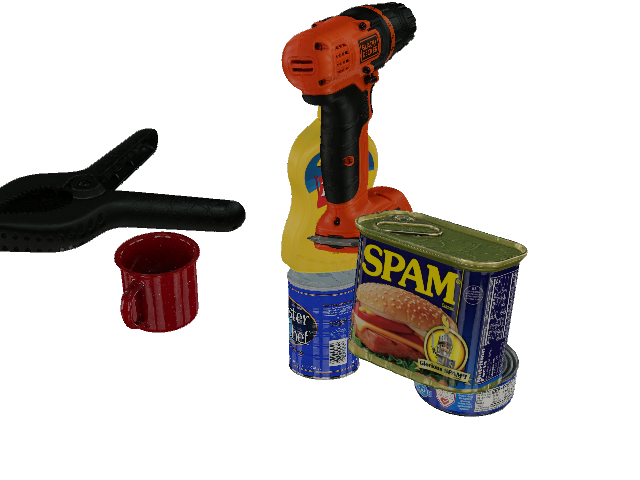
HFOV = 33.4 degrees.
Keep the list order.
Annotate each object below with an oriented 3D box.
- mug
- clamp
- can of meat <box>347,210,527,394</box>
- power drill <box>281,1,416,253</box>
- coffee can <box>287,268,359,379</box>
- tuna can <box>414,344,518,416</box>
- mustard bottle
[{"bbox_3d":[-0.182,0.054,1.173,0.093,0.081,0.117,11,33,18],"label":"mug"},{"bbox_3d":[-0.175,-0.027,0.835,0.209,0.036,0.165,-22,39,-35],"label":"clamp"},{"bbox_3d":[0.065,0.036,0.635,0.102,0.084,0.057,19,22,38],"label":"can of meat"},{"bbox_3d":[0.035,-0.095,0.873,0.057,0.188,0.184,4,22,30],"label":"power drill"},{"bbox_3d":[0.005,0.111,1.508,0.103,0.140,0.103,0,19,0],"label":"coffee can"},{"bbox_3d":[0.122,0.111,0.897,0.086,0.034,0.086,2,26,-1],"label":"tuna can"},{"bbox_3d":[0.012,-0.064,1.105,0.096,0.192,0.058,-5,21,-24],"label":"mustard bottle"}]
